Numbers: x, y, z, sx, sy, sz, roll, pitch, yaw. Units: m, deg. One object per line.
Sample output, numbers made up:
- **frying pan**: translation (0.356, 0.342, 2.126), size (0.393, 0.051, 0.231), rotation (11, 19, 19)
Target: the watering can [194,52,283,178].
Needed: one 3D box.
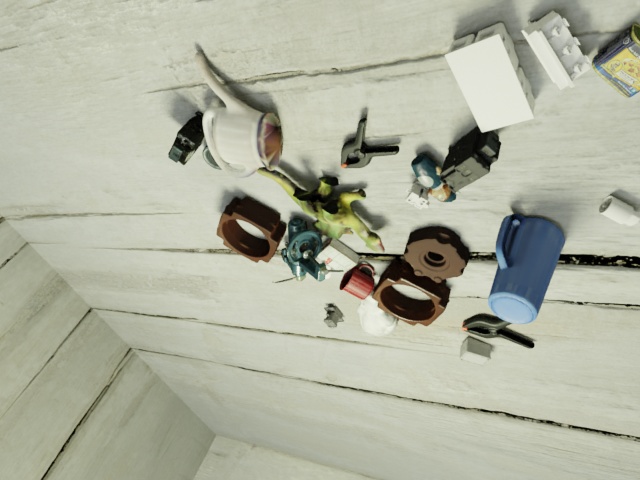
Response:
- **watering can**: translation (-0.210, -0.302, 1.322), size (0.225, 0.106, 0.339), rotation (11, 130, 20)

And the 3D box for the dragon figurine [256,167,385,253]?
- **dragon figurine**: translation (0.004, -0.073, 1.458), size (0.412, 0.124, 0.237), rotation (25, 151, 19)

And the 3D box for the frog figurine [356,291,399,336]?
- **frog figurine**: translation (0.183, 0.238, 1.676), size (0.139, 0.124, 0.156), rotation (28, 158, 31)
